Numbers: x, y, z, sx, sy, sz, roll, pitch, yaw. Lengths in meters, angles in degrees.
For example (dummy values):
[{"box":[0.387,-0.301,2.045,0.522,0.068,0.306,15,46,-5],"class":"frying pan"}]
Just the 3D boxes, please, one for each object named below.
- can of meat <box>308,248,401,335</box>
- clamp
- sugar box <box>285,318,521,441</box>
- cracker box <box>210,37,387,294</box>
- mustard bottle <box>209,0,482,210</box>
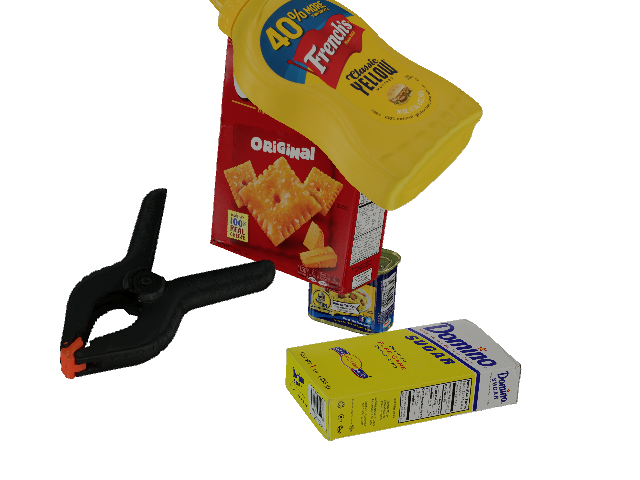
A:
[{"box":[0.035,0.051,1.181,0.102,0.084,0.057,15,28,26],"class":"can of meat"},{"box":[-0.130,0.030,0.773,0.120,0.039,0.171,37,51,26],"class":"clamp"},{"box":[0.069,0.113,0.894,0.176,0.048,0.093,-10,26,-21],"class":"sugar box"},{"box":[-0.017,-0.075,1.003,0.164,0.214,0.071,21,28,29],"class":"cracker box"},{"box":[0.003,-0.107,0.678,0.096,0.192,0.058,-42,-17,-32],"class":"mustard bottle"}]
